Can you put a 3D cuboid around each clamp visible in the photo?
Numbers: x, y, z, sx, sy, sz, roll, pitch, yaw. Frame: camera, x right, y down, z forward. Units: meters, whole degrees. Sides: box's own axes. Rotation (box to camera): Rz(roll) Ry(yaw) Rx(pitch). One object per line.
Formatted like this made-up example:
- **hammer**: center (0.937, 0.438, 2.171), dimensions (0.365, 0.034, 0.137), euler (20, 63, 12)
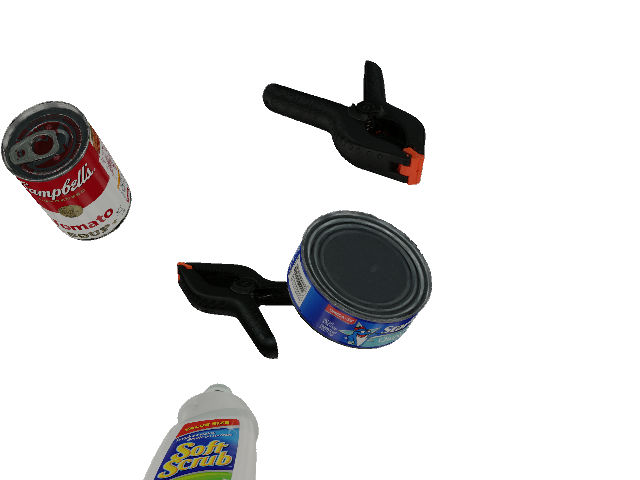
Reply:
- **clamp**: center (0.027, -0.102, 0.925), dimensions (0.120, 0.039, 0.172), euler (-16, 40, -15)
- **clamp**: center (-0.087, 0.069, 1.224), dimensions (0.210, 0.036, 0.164), euler (14, 28, 24)

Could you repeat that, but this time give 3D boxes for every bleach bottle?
- **bleach bottle**: center (-0.107, 0.200, 0.917), dimensions (0.102, 0.068, 0.251), euler (-2, 23, 1)

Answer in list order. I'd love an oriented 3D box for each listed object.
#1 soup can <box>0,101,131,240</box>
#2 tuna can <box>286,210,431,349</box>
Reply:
- **soup can**: center (-0.193, -0.051, 0.821), dimensions (0.068, 0.068, 0.102), euler (0, -26, 10)
- **tuna can**: center (0.023, 0.024, 0.659), dimensions (0.086, 0.086, 0.034), euler (0, -40, -27)
